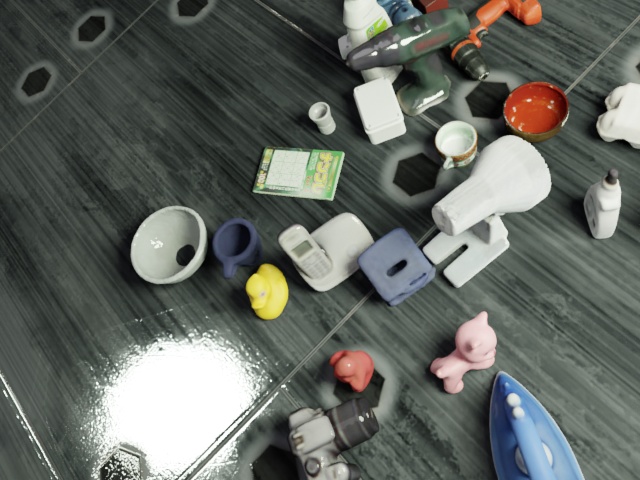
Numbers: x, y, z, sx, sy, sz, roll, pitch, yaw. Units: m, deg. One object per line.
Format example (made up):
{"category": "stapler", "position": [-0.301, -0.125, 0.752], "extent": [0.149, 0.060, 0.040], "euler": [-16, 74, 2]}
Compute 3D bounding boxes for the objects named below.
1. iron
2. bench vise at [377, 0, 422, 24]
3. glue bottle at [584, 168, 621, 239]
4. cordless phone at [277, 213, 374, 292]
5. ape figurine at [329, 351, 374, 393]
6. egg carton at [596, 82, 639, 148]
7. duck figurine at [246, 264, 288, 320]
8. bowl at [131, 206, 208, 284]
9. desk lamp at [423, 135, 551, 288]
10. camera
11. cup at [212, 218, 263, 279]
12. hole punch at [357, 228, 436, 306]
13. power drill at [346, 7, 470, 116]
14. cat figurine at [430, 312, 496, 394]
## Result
{"category": "iron", "position": [0.301, 0.304, 0.816], "extent": [0.118, 0.142, 0.258], "euler": [-20, 64, 10]}
{"category": "bench vise", "position": [0.149, -0.505, 1.146], "extent": [0.206, 0.220, 0.121], "euler": [38, 84, 27]}
{"category": "glue bottle", "position": [0.447, -0.066, 0.897], "extent": [0.037, 0.173, 0.078], "euler": [-10, 66, 15]}
{"category": "cordless phone", "position": [0.009, 0.004, 1.008], "extent": [0.147, 0.185, 0.094], "euler": [-39, 62, 0]}
{"category": "ape figurine", "position": [0.050, 0.216, 0.962], "extent": [0.076, 0.092, 0.077], "euler": [-27, 63, 7]}
{"category": "egg carton", "position": [0.558, -0.205, 0.975], "extent": [0.150, 0.069, 0.107], "euler": [20, 76, 24]}
{"category": "duck figurine", "position": [-0.107, 0.089, 1.068], "extent": [0.077, 0.086, 0.104], "euler": [-6, 67, 16]}
{"category": "bowl", "position": [-0.293, 0.019, 1.164], "extent": [0.167, 0.075, 0.167], "euler": [-6, 67, 16]}
{"category": "desk lamp", "position": [0.261, -0.044, 0.927], "extent": [0.203, 0.214, 0.117], "euler": [-41, 62, -1]}
{"category": "camera", "position": [0.028, 0.323, 0.921], "extent": [0.136, 0.101, 0.143], "euler": [-28, 63, 6]}
{"category": "cup", "position": [-0.150, 0.028, 1.102], "extent": [0.091, 0.095, 0.118], "euler": [3, 70, 20]}
{"category": "hole punch", "position": [0.135, 0.047, 1.002], "extent": [0.108, 0.091, 0.101], "euler": [-37, 62, 1]}
{"category": "power drill", "position": [0.173, -0.329, 1.074], "extent": [0.229, 0.209, 0.075], "euler": [-29, 63, 6]}
{"category": "cat figurine", "position": [0.230, 0.177, 0.904], "extent": [0.128, 0.118, 0.067], "euler": [-41, 62, -1]}
